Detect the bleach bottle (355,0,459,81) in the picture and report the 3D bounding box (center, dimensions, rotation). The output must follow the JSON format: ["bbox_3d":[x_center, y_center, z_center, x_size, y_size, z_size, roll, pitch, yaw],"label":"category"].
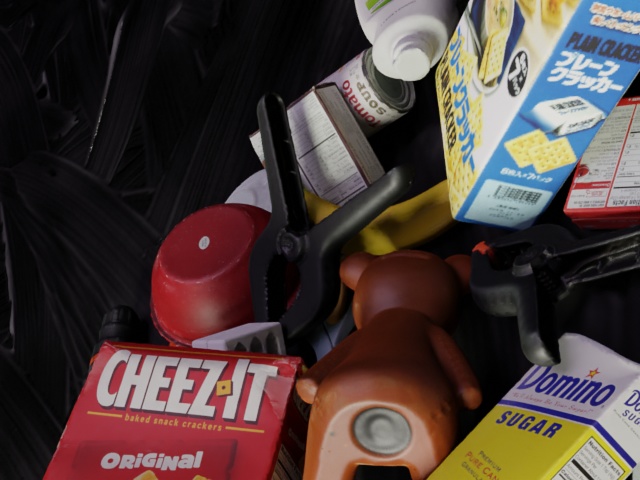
[{"bbox_3d":[0.071,-0.203,0.921,0.103,0.068,0.250,-39,25,27],"label":"bleach bottle"}]

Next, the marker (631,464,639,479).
[{"bbox_3d":[0.174,0.165,0.571,0.020,0.020,0.121,-21,49,45],"label":"marker"}]

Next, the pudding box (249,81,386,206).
[{"bbox_3d":[0.000,-0.066,0.926,0.090,0.039,0.113,-32,85,35],"label":"pudding box"}]

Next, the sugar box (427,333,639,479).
[{"bbox_3d":[0.113,0.134,0.604,0.176,0.048,0.093,-48,17,-4],"label":"sugar box"}]

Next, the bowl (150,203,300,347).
[{"bbox_3d":[-0.092,0.019,0.963,0.162,0.055,0.162,-14,45,15],"label":"bowl"}]

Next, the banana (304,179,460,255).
[{"bbox_3d":[0.045,-0.020,0.856,0.198,0.069,0.037,2,21,37],"label":"banana"}]

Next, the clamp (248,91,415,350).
[{"bbox_3d":[-0.006,0.001,0.852,0.165,0.036,0.210,25,112,40],"label":"clamp"}]

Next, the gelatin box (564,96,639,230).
[{"bbox_3d":[0.206,-0.050,0.692,0.073,0.030,0.089,0,65,52],"label":"gelatin box"}]

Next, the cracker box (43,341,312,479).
[{"bbox_3d":[-0.104,0.176,0.720,0.164,0.072,0.213,2,53,21],"label":"cracker box"}]

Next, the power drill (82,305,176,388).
[{"bbox_3d":[-0.165,0.110,1.054,0.188,0.057,0.184,-38,39,34],"label":"power drill"}]

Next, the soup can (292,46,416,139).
[{"bbox_3d":[0.028,-0.120,0.959,0.102,0.068,0.068,-31,42,38],"label":"soup can"}]

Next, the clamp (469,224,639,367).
[{"bbox_3d":[0.138,0.029,0.678,0.120,0.039,0.172,-35,12,-20],"label":"clamp"}]

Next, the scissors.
[{"bbox_3d":[-0.004,0.102,0.873,0.096,0.016,0.201,-13,54,52],"label":"scissors"}]
